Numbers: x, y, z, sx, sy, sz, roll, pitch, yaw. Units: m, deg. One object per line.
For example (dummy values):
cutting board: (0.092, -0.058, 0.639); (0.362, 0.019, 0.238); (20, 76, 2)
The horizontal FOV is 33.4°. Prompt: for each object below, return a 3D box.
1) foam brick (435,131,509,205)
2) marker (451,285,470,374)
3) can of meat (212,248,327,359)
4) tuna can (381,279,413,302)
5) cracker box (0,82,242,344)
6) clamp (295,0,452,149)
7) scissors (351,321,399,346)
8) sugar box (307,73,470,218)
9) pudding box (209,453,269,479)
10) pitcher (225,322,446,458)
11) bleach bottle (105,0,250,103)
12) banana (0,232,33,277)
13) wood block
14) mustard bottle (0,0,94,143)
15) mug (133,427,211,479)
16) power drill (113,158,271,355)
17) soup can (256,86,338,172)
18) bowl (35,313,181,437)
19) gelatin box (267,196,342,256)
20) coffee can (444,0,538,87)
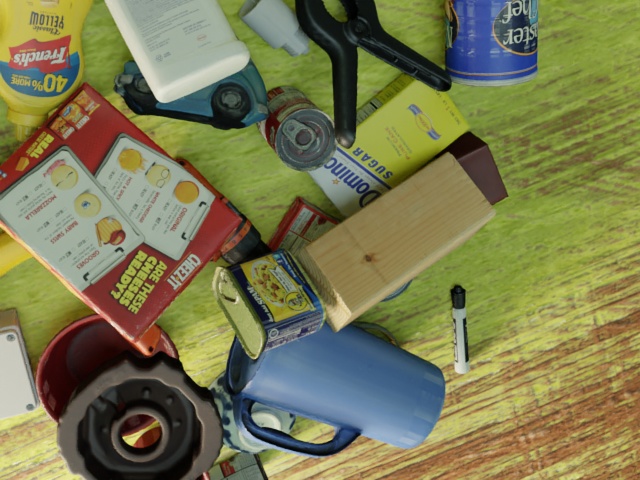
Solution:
foam brick: (0.176, -0.078, 1.247); (0.051, 0.053, 0.078); (-29, 118, -3)
marker: (0.177, 0.112, 1.345); (0.020, 0.020, 0.121); (-12, 115, -12)
can of meat: (-0.053, 0.064, 1.129); (0.083, 0.102, 0.057); (-19, 151, -28)
tuna can: (0.070, 0.030, 1.270); (0.086, 0.034, 0.086); (-6, 113, -14)
cracker box: (-0.212, -0.026, 1.077); (0.213, 0.072, 0.164); (41, 77, 0)
clamp: (0.029, -0.205, 1.109); (0.164, 0.036, 0.210); (-41, 97, -32)
scissors: (0.010, 0.111, 1.296); (0.201, 0.016, 0.096); (31, 101, -25)
sugar box: (0.072, -0.109, 1.207); (0.176, 0.048, 0.093); (-41, 117, 1)
pudding box: (-0.115, 0.312, 1.301); (0.113, 0.090, 0.039); (-26, 117, -6)
pitcher: (0.017, 0.166, 1.239); (0.242, 0.145, 0.149); (24, 114, -18)
bleach bottle: (-0.165, -0.263, 1.015); (0.102, 0.068, 0.251); (-25, 87, -7)
banana: (-0.327, 0.022, 1.147); (0.197, 0.037, 0.069); (-25, 116, -6)
wood block: (0.080, 0.001, 1.183); (0.205, 0.090, 0.091); (-33, 81, -19)
mustard bottle: (-0.281, -0.190, 1.060); (0.096, 0.058, 0.192); (3, 112, -29)
mug: (-0.172, 0.269, 1.270); (0.117, 0.081, 0.093); (-33, 117, -1)
power drill: (-0.150, 0.033, 1.161); (0.184, 0.057, 0.187); (47, 72, -16)
soup can: (-0.027, -0.121, 1.140); (0.068, 0.102, 0.068); (-6, 113, -14)
bowl: (-0.241, 0.144, 1.212); (0.162, 0.055, 0.162); (-6, 113, -15)
gelatin box: (-0.008, 0.001, 1.238); (0.089, 0.030, 0.073); (28, 103, -24)
coffee can: (0.185, -0.246, 1.151); (0.102, 0.103, 0.140); (-9, 114, -13)
